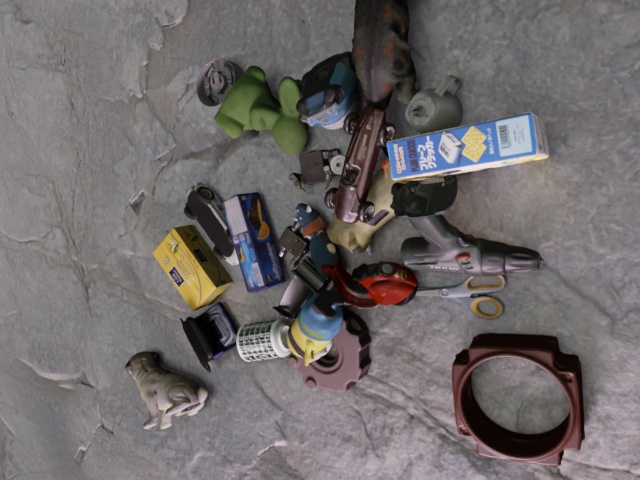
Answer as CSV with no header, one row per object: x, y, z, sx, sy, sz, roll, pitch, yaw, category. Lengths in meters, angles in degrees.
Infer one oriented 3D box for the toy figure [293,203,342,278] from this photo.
-0.004,-0.002,1.053,0.064,0.058,0.154,-25,82,22,toy figure

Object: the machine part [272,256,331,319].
-0.039,0.107,1.101,0.084,0.039,0.139,41,113,10,machine part

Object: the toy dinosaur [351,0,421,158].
0.096,-0.334,0.868,0.131,0.192,0.404,-1,97,30,toy dinosaur

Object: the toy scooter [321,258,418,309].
0.078,0.074,0.979,0.184,0.135,0.075,-14,49,32,toy scooter

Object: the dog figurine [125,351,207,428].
-0.368,0.333,1.289,0.172,0.121,0.191,-23,66,-4,dog figurine

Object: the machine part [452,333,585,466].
0.330,0.264,0.903,0.201,0.087,0.201,-2,96,29,machine part

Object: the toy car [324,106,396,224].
0.064,-0.123,0.909,0.089,0.053,0.202,30,116,35,toy car

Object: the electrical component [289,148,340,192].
-0.010,-0.134,1.040,0.102,0.045,0.078,-1,99,28,electrical component

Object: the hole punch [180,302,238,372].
-0.247,0.212,1.213,0.142,0.092,0.116,57,148,6,hole punch

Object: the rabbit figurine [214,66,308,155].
-0.088,-0.245,1.045,0.170,0.121,0.159,37,107,-1,rabbit figurine

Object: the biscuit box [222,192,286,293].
-0.136,0.005,1.109,0.059,0.063,0.202,-20,86,41,biscuit box

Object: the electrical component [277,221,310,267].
-0.050,0.006,1.098,0.063,0.021,0.094,38,113,18,electrical component

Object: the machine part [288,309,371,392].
0.018,0.218,1.079,0.180,0.056,0.179,4,99,26,machine part

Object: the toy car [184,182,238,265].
-0.226,-0.036,1.168,0.202,0.056,0.073,52,124,12,toy car

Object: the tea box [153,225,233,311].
-0.287,0.061,1.208,0.098,0.068,0.170,-45,78,26,tea box

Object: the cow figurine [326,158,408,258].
0.094,-0.051,0.981,0.195,0.085,0.127,-33,76,27,cow figurine

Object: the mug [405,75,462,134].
0.191,-0.218,0.884,0.081,0.107,0.109,44,117,13,mug

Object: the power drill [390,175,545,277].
0.222,-0.013,0.870,0.232,0.207,0.086,-3,58,37,power drill

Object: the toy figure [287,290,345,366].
-0.008,0.153,0.984,0.089,0.082,0.180,52,148,28,toy figure

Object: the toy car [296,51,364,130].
0.028,-0.254,0.962,0.109,0.162,0.102,-19,133,33,toy car
